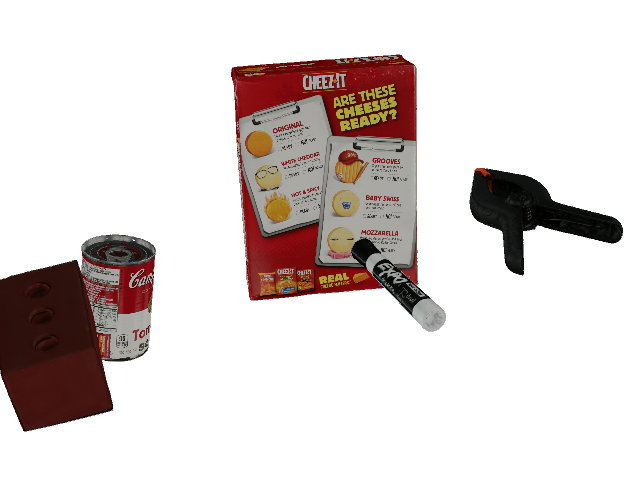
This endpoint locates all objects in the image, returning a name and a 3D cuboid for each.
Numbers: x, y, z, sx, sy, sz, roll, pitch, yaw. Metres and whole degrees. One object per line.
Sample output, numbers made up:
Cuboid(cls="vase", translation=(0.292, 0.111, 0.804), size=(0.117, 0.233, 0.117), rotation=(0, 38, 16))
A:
Cuboid(cls="foam brick", translation=(-0.154, 0.060, 0.612), size=(0.053, 0.051, 0.078), rotation=(-14, 42, -11))
Cuboid(cls="marker", translation=(0.054, 0.029, 0.777), size=(0.020, 0.020, 0.121), rotation=(0, 24, -26))
Cuboid(cls="soup can", translation=(-0.192, 0.054, 1.001), size=(0.068, 0.102, 0.068), rotation=(6, 21, -3))
Cuboid(cls="cracker box", translation=(0.005, -0.059, 0.999), size=(0.164, 0.214, 0.072), rotation=(-5, 20, -7))
Cuboid(cls="clamp", translation=(0.208, -0.027, 1.037), size=(0.120, 0.039, 0.171), rotation=(-8, 34, -13))
